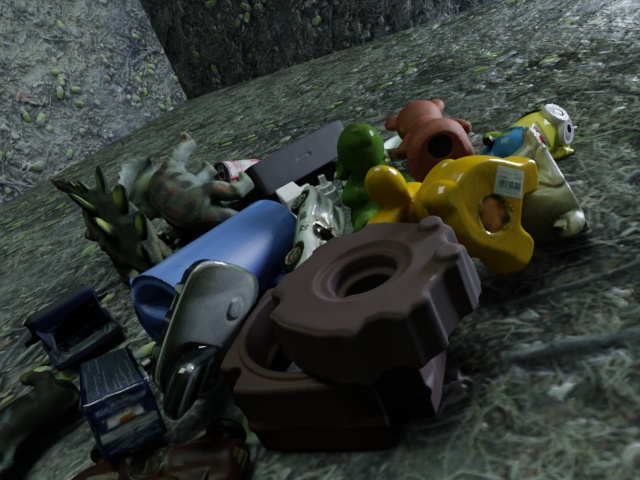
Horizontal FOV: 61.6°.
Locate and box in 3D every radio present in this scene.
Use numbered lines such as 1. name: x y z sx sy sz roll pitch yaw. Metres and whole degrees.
1. radio: -0.054 -0.157 1.106 0.229 0.073 0.131 -31 6 -23

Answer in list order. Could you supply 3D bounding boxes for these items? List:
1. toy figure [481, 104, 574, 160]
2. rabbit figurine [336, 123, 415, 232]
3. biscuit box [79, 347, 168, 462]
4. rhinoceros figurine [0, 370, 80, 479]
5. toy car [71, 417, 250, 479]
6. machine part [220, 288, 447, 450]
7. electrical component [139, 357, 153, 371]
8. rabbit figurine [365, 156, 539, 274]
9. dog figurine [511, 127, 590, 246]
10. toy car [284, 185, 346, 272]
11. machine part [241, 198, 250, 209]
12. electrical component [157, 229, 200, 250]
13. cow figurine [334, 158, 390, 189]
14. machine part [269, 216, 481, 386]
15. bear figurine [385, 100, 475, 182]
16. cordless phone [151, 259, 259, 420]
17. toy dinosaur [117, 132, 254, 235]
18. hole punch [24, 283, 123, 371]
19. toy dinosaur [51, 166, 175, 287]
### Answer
1. toy figure: 0.296 -0.139 0.794 0.180 0.082 0.089 -35 28 -21
2. rabbit figurine: 0.080 -0.098 0.784 0.121 0.170 0.159 -21 25 3
3. biscuit box: -0.215 0.164 0.573 0.063 0.059 0.203 -22 8 -23
4. rhinoceros figurine: -0.366 0.236 0.619 0.112 0.073 0.190 12 39 37
5. toy car: -0.159 0.216 0.496 0.202 0.053 0.089 -14 28 17
6. machine part: 0.018 0.101 0.535 0.202 0.087 0.201 -10 27 24
7. electrical component: -0.263 0.177 0.700 0.094 0.021 0.063 -31 25 -16
8. rabbit figurine: 0.122 -0.026 0.582 0.162 0.121 0.173 -3 5 -21
9. dog figurine: 0.200 -0.025 0.646 0.191 0.121 0.172 -30 17 20
10. toy car: -0.002 -0.002 0.735 0.056 0.073 0.202 -36 30 29
11. machine part: -0.216 -0.072 1.155 0.139 0.039 0.084 -10 22 30
12. electrical component: -0.287 -0.017 1.091 0.078 0.045 0.102 4 36 48
13. cow figurine: 0.067 -0.114 0.947 0.068 0.098 0.167 8 16 -9
14. machine part: 0.042 0.044 0.460 0.179 0.056 0.179 -20 24 9
15. bear figurine: 0.177 -0.153 0.876 0.120 0.131 0.196 -20 20 5
16. cordless phone: -0.117 0.089 0.520 0.184 0.089 0.146 152 138 -82
17. toy dinosaur: -0.250 -0.077 1.036 0.405 0.131 0.192 33 72 37
18. hole punch: -0.370 0.138 0.819 0.142 0.092 0.116 -38 -2 -26
19. toy dinosaur: -0.332 -0.005 0.924 0.472 0.198 0.105 33 66 24
